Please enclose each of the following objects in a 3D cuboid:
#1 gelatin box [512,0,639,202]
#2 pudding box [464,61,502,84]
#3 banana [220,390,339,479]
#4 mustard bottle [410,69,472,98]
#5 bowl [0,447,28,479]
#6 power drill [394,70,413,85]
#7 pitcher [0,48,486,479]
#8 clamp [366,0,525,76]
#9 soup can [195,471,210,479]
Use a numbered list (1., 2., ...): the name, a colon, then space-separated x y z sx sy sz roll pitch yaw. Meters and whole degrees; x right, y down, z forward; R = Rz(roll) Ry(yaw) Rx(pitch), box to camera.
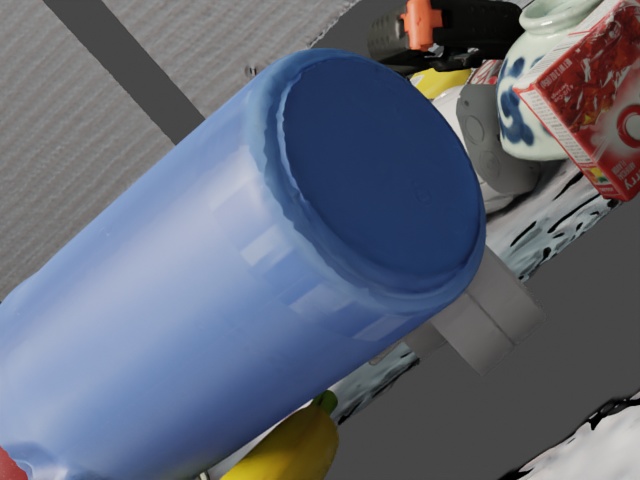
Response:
1. gelatin box: 0.148 -0.074 0.501 0.089 0.073 0.030 -43 10 -6
2. pudding box: 0.139 -0.112 0.802 0.090 0.039 0.113 -34 13 43
3. banana: -0.054 0.144 0.486 0.197 0.037 0.069 -43 -10 -12
4. mustard bottle: 0.055 -0.077 0.927 0.191 0.058 0.096 -45 14 -15
5. bowl: -0.211 0.176 0.675 0.162 0.055 0.162 -42 40 49
6. power drill: -0.004 0.001 0.674 0.187 0.057 0.184 -49 -17 -35
7. pitcher: -0.042 0.016 0.468 0.144 0.149 0.243 -10 -19 -41
8. clamp: 0.076 -0.123 0.666 0.165 0.036 0.209 -4 3 26
9. soup can: -0.102 0.136 0.601 0.068 0.068 0.102 -45 10 -12
